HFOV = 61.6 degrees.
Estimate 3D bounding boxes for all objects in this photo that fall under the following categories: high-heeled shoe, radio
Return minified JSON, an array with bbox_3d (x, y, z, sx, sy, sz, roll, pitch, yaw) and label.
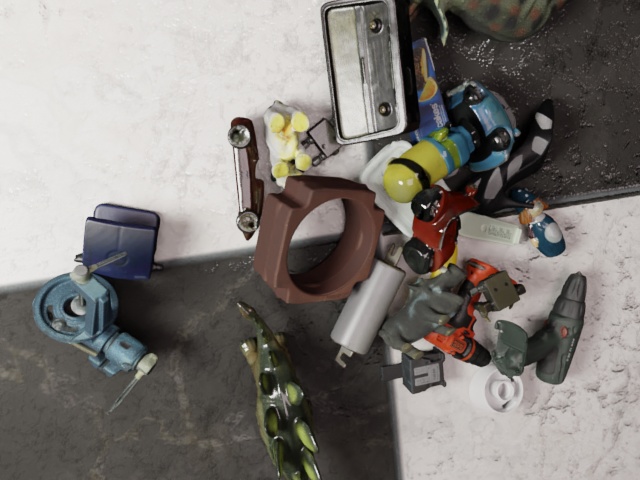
[{"bbox_3d":[0.349,-0.159,1.012,0.145,0.086,0.248,13,77,16],"label":"high-heeled shoe"},{"bbox_3d":[0.085,-0.277,0.882,0.131,0.073,0.229,-2,104,29],"label":"radio"}]

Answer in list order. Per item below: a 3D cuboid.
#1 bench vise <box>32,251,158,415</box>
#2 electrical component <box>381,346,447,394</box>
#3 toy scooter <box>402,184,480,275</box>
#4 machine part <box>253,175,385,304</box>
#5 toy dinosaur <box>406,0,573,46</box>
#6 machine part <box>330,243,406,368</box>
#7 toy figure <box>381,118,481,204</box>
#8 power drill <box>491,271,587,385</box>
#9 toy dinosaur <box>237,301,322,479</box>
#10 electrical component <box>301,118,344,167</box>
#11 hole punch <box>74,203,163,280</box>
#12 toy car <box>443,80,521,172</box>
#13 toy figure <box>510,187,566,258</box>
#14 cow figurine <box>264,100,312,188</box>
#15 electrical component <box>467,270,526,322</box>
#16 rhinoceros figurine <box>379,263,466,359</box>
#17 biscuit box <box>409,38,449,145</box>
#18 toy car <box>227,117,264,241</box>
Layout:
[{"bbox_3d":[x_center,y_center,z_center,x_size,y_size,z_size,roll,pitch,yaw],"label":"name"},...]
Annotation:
[{"bbox_3d":[-0.342,0.120,0.816,0.224,0.240,0.129,42,52,10],"label":"bench vise"},{"bbox_3d":[0.181,0.253,1.039,0.119,0.048,0.074,-5,100,-14],"label":"electrical component"},{"bbox_3d":[0.209,-0.029,0.905,0.135,0.075,0.183,-29,139,-25],"label":"toy scooter"},{"bbox_3d":[-0.002,-0.003,0.894,0.201,0.087,0.200,-2,114,-37],"label":"machine part"},{"bbox_3d":[0.311,-0.410,0.927,0.405,0.131,0.192,9,109,-18],"label":"toy dinosaur"},{"bbox_3d":[0.087,0.117,0.979,0.079,0.079,0.243,24,94,-16],"label":"machine part"},{"bbox_3d":[0.183,-0.131,0.887,0.180,0.089,0.082,-32,98,-3],"label":"toy figure"},{"bbox_3d":[0.435,0.179,1.054,0.207,0.086,0.231,-6,107,-37],"label":"power drill"},{"bbox_3d":[-0.057,0.322,0.919,0.105,0.199,0.470,-20,101,-6],"label":"toy dinosaur"},{"bbox_3d":[0.011,-0.176,0.940,0.094,0.021,0.063,-41,106,-5],"label":"electrical component"},{"bbox_3d":[-0.320,0.009,0.864,0.142,0.092,0.115,8,101,-17],"label":"hole punch"},{"bbox_3d":[0.295,-0.211,0.967,0.103,0.109,0.161,-28,93,-30],"label":"toy car"},{"bbox_3d":[0.423,-0.038,1.042,0.154,0.058,0.064,54,47,-14],"label":"toy figure"},{"bbox_3d":[-0.059,-0.144,0.903,0.068,0.098,0.167,-12,121,-15],"label":"cow figurine"},{"bbox_3d":[0.322,0.101,0.979,0.102,0.045,0.078,-30,86,-17],"label":"electrical component"},{"bbox_3d":[0.191,0.125,0.964,0.190,0.112,0.073,-46,138,6],"label":"rhinoceros figurine"},{"bbox_3d":[0.178,-0.243,0.946,0.059,0.063,0.202,-22,103,-7],"label":"biscuit box"},{"bbox_3d":[-0.120,-0.101,0.888,0.053,0.089,0.202,-7,99,-8],"label":"toy car"}]
